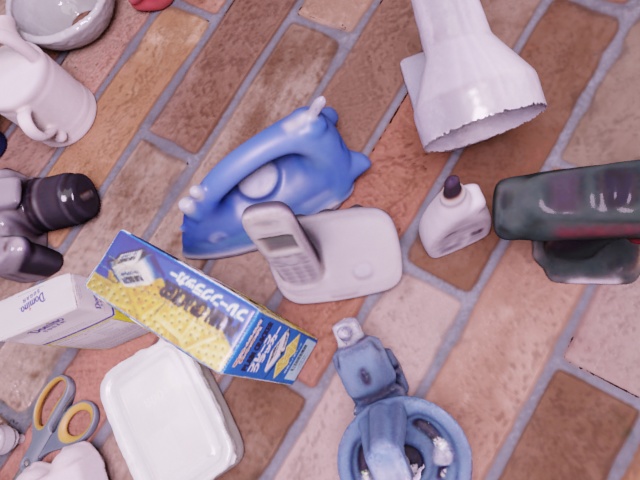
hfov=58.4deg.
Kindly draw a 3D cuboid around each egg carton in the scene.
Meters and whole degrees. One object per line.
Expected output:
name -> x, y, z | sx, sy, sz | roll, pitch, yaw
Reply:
egg carton -> -0.274, 0.308, 0.630 | 0.107, 0.069, 0.150 | -28, 70, 4

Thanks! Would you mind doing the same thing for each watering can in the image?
watering can -> -0.394, -0.212, 0.745 | 0.101, 0.194, 0.172 | -44, 69, -2

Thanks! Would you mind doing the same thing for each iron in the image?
iron -> -0.076, -0.066, 0.657 | 0.258, 0.142, 0.118 | -34, 69, 2

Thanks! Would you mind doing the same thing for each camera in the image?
camera -> -0.364, -0.031, 0.735 | 0.136, 0.101, 0.143 | -12, 72, 10

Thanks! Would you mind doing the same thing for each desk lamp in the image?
desk lamp -> 0.142, -0.171, 0.599 | 0.118, 0.214, 0.203 | -17, 71, 8

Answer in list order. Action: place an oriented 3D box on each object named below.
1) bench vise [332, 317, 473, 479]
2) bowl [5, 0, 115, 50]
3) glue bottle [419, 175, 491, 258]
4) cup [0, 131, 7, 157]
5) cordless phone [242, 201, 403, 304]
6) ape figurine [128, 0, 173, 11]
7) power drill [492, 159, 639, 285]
bench vise -> 0.049, 0.173, 0.515 | 0.121, 0.220, 0.207 | -43, 69, -2
bowl -> -0.366, -0.342, 0.841 | 0.167, 0.075, 0.167 | -4, 73, 12
glue bottle -> 0.136, -0.029, 0.580 | 0.078, 0.173, 0.037 | -23, 70, 6
cup -> -0.480, -0.157, 0.802 | 0.118, 0.095, 0.091 | -33, 69, 2
cordless phone -> 0.005, 0.002, 0.594 | 0.147, 0.185, 0.094 | -13, 71, 9
ape figurine -> -0.254, -0.375, 0.816 | 0.076, 0.092, 0.078 | 28, 82, 19
power drill -> 0.275, -0.017, 0.525 | 0.229, 0.209, 0.075 | -1, 74, 13
